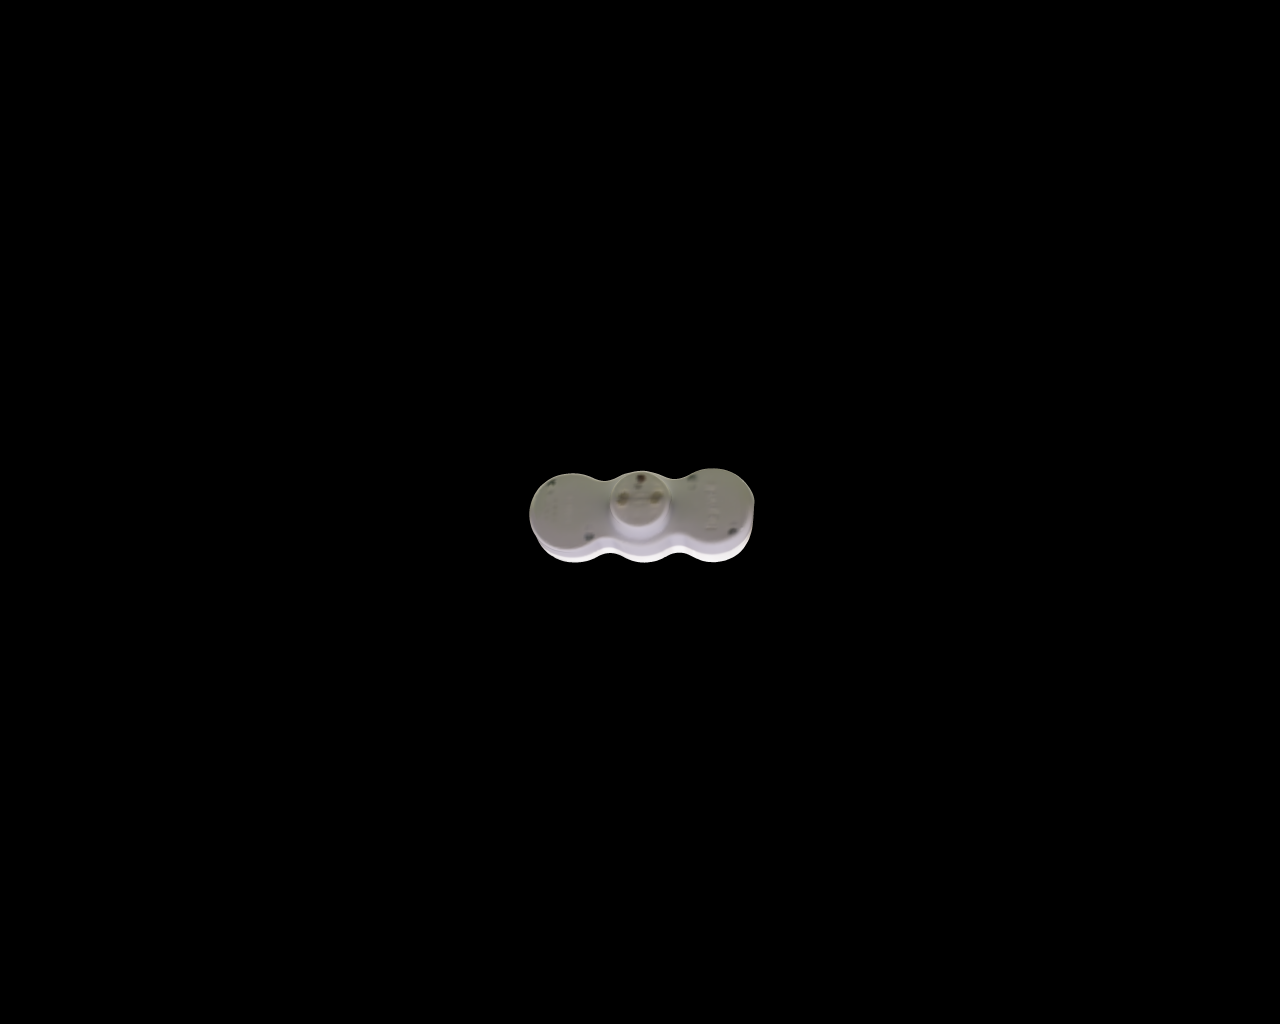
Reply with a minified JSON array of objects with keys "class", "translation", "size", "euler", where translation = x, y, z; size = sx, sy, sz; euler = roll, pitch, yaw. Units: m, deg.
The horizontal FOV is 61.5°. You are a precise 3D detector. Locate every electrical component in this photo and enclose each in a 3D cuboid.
[{"class":"electrical component","translation":[0.001,-0.003,0.650],"size":[0.138,0.052,0.073],"euler":[-1,-19,2]}]
